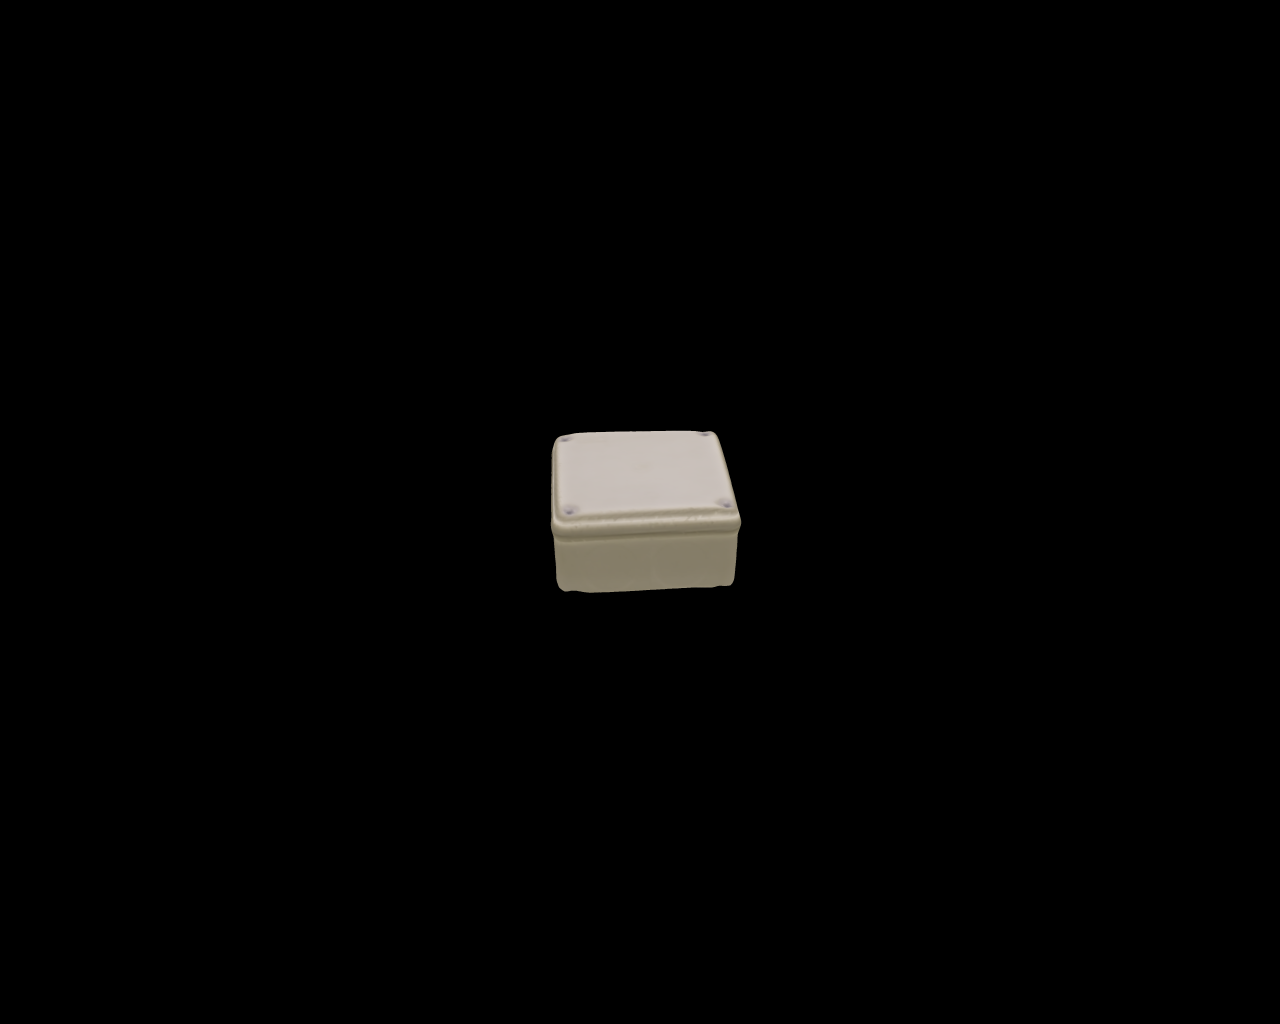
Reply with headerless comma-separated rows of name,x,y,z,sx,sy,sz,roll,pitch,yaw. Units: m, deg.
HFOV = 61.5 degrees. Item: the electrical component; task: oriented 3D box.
electrical component,0.001,-0.003,0.650,0.109,0.056,0.109,-2,31,-3
